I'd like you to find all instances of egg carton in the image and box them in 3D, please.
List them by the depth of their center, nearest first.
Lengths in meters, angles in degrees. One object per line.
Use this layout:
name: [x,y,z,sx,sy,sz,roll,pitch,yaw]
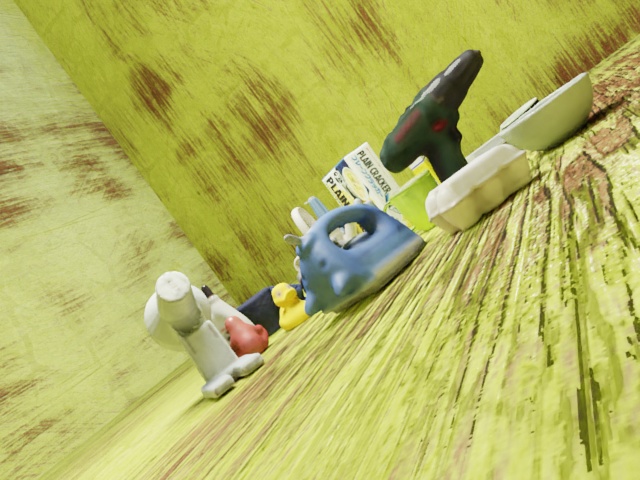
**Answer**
egg carton: [0.222,-0.073,0.813,0.150,0.069,0.107,-36,0,-10]

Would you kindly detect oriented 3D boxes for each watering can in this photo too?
watering can: [0.012,0.004,1.229,0.173,0.194,0.101,-36,0,-4]

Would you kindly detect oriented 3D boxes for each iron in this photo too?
iron: [0.057,0.004,0.874,0.259,0.141,0.118,-36,0,-45]

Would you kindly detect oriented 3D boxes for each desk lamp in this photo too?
desk lamp: [-0.211,0.156,0.983,0.118,0.213,0.203,-36,0,-25]

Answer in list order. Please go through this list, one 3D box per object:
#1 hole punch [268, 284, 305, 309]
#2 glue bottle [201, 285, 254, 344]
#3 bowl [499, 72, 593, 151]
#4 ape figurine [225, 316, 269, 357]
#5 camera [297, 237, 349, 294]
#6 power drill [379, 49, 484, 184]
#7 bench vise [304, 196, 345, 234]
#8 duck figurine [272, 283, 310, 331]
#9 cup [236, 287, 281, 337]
hole punch: [-0.095,0.146,1.434,0.101,0.091,0.109,-36,0,28]
glue bottle: [-0.188,0.164,1.166,0.078,0.173,0.037,-36,1,17]
bowl: [0.390,-0.200,0.959,0.167,0.074,0.167,-36,0,1]
ape figurine: [-0.145,0.183,1.090,0.078,0.092,0.076,-36,0,-2]
camera: [0.022,0.054,1.060,0.143,0.101,0.137,-36,0,4]
power drill: [0.215,-0.153,0.915,0.229,0.208,0.076,-36,0,33]
bench vise: [0.047,-0.038,1.551,0.122,0.219,0.207,-36,0,-18]
duck figurine: [-0.061,0.125,1.125,0.078,0.086,0.104,-36,0,-26]
cup: [-0.134,0.173,1.269,0.117,0.095,0.092,-36,0,26]
